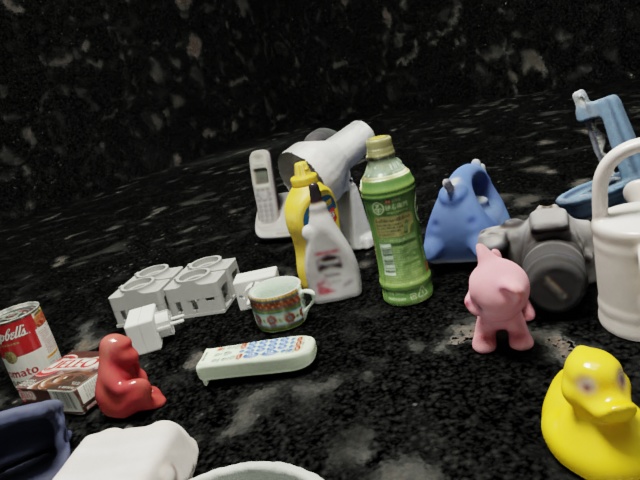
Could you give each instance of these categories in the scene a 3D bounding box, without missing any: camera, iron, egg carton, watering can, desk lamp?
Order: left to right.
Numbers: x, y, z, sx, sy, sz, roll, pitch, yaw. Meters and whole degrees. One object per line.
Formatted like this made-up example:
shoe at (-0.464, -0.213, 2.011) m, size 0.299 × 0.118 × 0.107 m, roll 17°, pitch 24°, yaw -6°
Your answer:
egg carton at (-0.161, 0.209, 0.456) m, size 0.107 × 0.069 × 0.150 m, roll -10°, pitch 17°, yaw 9°
desk lamp at (0.044, -0.091, 1.011) m, size 0.204 × 0.214 × 0.117 m, roll -25°, pitch 21°, yaw -33°
iron at (0.234, -0.057, 0.881) m, size 0.118 × 0.141 × 0.259 m, roll -3°, pitch 20°, yaw 29°
camera at (0.258, 0.022, 0.681) m, size 0.142 × 0.101 × 0.137 m, roll -6°, pitch 18°, yaw 21°
watering can at (0.324, -0.009, 0.572) m, size 0.101 × 0.194 × 0.173 m, roll -11°, pitch 17°, yaw 8°

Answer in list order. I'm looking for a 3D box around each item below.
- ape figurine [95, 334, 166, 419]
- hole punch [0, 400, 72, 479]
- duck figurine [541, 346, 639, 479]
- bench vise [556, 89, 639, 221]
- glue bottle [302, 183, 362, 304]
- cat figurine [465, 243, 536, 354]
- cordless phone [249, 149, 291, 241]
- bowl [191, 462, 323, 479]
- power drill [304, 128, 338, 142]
ape figurine at (-0.223, 0.150, 0.652) m, size 0.076 × 0.092 × 0.077 m, roll -14°, pitch 17°, yaw -2°
hole punch at (-0.311, 0.198, 0.568) m, size 0.109 × 0.091 × 0.100 m, roll -19°, pitch 18°, yaw -18°
duck figurine at (0.206, 0.120, 0.434) m, size 0.077 × 0.086 × 0.104 m, roll -13°, pitch 17°, yaw 2°
bench vise at (0.395, -0.086, 0.720) m, size 0.206 × 0.220 × 0.122 m, roll 0°, pitch 22°, yaw 36°
glue bottle at (0.007, 0.003, 0.808) m, size 0.078 × 0.173 × 0.037 m, roll -13°, pitch 17°, yaw 1°
cat figurine at (0.189, 0.053, 0.607) m, size 0.067 × 0.118 × 0.128 m, roll -7°, pitch 18°, yaw 20°
cordless phone at (-0.074, -0.095, 1.160) m, size 0.147 × 0.185 × 0.094 m, roll -5°, pitch 19°, yaw 24°
bowl at (-0.054, 0.217, 0.342) m, size 0.167 × 0.075 × 0.167 m, roll -12°, pitch 17°, yaw 4°
power drill at (0.026, -0.124, 1.138) m, size 0.075 × 0.209 × 0.230 m, roll -10°, pitch 18°, yaw 12°
